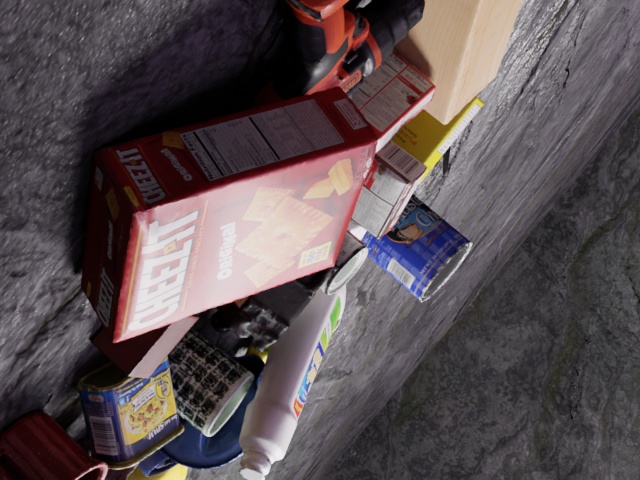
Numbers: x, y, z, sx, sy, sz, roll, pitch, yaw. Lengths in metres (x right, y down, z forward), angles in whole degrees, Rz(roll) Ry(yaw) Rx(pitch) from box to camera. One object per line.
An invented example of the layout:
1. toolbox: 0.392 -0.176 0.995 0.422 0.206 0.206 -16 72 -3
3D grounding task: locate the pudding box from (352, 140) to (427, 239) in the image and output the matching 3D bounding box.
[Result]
1. pudding box: 0.040 -0.068 1.072 0.039 0.113 0.090 -40 163 -42

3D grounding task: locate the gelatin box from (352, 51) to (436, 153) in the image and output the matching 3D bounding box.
1. gelatin box: 0.056 -0.137 1.023 0.089 0.073 0.030 -44 165 -21

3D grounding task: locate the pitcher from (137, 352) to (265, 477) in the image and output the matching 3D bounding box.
1. pitcher: -0.125 0.212 1.290 0.243 0.149 0.145 56 35 -78

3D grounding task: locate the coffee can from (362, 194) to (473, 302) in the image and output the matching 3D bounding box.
1. coffee can: 0.113 -0.002 1.394 0.102 0.140 0.103 -45 165 -16

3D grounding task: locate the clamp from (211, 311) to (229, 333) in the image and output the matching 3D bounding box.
1. clamp: -0.056 0.050 1.240 0.120 0.039 0.171 -48 169 16

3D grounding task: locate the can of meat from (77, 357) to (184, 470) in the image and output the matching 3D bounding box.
1. can of meat: -0.185 0.162 1.040 0.101 0.058 0.084 -29 115 -55

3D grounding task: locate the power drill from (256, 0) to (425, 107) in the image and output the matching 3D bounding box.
1. power drill: 0.025 -0.183 0.849 0.184 0.057 0.188 -44 165 -18

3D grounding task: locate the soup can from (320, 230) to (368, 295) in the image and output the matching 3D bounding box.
1. soup can: -0.007 0.001 1.131 0.068 0.102 0.068 -45 165 -16

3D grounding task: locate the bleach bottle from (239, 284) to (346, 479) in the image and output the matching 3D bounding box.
1. bleach bottle: -0.035 0.147 1.159 0.102 0.068 0.250 94 13 -53

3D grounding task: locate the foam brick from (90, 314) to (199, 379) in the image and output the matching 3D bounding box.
1. foam brick: -0.162 0.083 0.988 0.078 0.051 0.053 -50 164 1

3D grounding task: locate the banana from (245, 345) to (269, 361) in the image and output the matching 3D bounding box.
1. banana: -0.058 0.148 1.444 0.197 0.070 0.037 -12 98 -76

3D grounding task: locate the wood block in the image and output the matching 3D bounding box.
1. wood block: 0.127 -0.213 1.006 0.090 0.091 0.206 -44 164 -19

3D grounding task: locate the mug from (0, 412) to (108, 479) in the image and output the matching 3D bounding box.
1. mug: -0.260 0.212 0.969 0.093 0.081 0.117 -51 165 8

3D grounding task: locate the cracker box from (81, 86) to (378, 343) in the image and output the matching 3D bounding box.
1. cracker box: -0.071 -0.019 0.837 0.213 0.072 0.164 -19 149 -29

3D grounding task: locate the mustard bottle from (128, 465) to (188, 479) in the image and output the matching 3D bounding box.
1. mustard bottle: -0.248 0.328 1.342 0.096 0.058 0.191 -56 163 27

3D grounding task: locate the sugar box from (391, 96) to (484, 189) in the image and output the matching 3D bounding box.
1. sugar box: 0.082 -0.107 1.138 0.176 0.093 0.048 -52 164 8

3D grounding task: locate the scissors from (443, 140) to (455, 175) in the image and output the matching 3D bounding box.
1. scissors: 0.146 -0.116 1.311 0.096 0.016 0.201 -46 -166 43
